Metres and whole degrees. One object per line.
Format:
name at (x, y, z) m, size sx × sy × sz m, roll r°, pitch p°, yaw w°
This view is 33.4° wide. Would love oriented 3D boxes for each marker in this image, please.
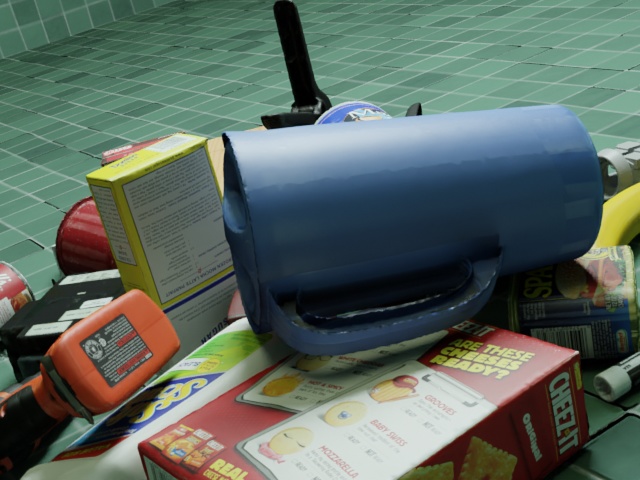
marker at (0.228, 0.071, 0.694) m, size 0.121 × 0.020 × 0.020 m, roll -25°, pitch 23°, yaw -23°

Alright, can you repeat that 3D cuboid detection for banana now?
banana at (0.254, -0.016, 0.859) m, size 0.197 × 0.037 × 0.070 m, roll -28°, pitch 15°, yaw -32°

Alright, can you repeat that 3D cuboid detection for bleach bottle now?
bleach bottle at (-0.107, 0.135, 0.685) m, size 0.250 × 0.068 × 0.103 m, roll -33°, pitch 18°, yaw -38°

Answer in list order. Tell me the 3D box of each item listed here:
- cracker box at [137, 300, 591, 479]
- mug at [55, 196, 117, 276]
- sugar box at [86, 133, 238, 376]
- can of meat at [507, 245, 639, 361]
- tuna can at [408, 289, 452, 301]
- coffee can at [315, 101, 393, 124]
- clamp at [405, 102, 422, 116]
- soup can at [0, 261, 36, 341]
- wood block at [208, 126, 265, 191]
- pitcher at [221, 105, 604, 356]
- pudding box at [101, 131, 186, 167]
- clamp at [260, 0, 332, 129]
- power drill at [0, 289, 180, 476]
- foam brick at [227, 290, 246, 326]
cracker box at (0.027, 0.122, 0.630) m, size 0.213 × 0.072 × 0.164 m, roll -27°, pitch 25°, yaw -31°
mug at (-0.186, 0.010, 1.040) m, size 0.082 × 0.093 × 0.117 m, roll 13°, pitch -3°, yaw 41°
sugar box at (-0.110, 0.015, 0.837) m, size 0.093 × 0.176 × 0.048 m, roll -29°, pitch 28°, yaw -34°
can of meat at (0.178, 0.045, 0.742) m, size 0.084 × 0.057 × 0.102 m, roll -5°, pitch 23°, yaw 17°
tuna can at (0.069, 0.032, 0.802) m, size 0.086 × 0.086 × 0.033 m, roll -5°, pitch 25°, yaw 23°
coffee can at (0.053, -0.073, 1.049) m, size 0.102 × 0.103 × 0.140 m, roll -18°, pitch 22°, yaw -10°
clamp at (0.102, -0.113, 1.200) m, size 0.171 × 0.039 × 0.120 m, roll -27°, pitch 25°, yaw -30°
soup can at (-0.321, 0.072, 0.982) m, size 0.069 × 0.068 × 0.102 m, roll 4°, pitch 29°, yaw 39°
wood block at (-0.076, -0.038, 1.065) m, size 0.091 × 0.090 × 0.206 m, roll -14°, pitch 22°, yaw 5°
pitcher at (0.060, -0.014, 0.704) m, size 0.242 × 0.149 × 0.145 m, roll -9°, pitch 0°, yaw -10°
pudding box at (-0.170, -0.049, 1.120) m, size 0.090 × 0.113 × 0.039 m, roll -14°, pitch 25°, yaw 1°
clamp at (-0.014, -0.147, 1.155) m, size 0.036 × 0.210 × 0.164 m, roll -6°, pitch 65°, yaw 18°
power drill at (-0.183, 0.108, 0.733) m, size 0.188 × 0.057 × 0.184 m, roll -36°, pitch 4°, yaw 29°
foam brick at (-0.027, 0.065, 0.829) m, size 0.078 × 0.053 × 0.051 m, roll -11°, pitch 22°, yaw 5°
